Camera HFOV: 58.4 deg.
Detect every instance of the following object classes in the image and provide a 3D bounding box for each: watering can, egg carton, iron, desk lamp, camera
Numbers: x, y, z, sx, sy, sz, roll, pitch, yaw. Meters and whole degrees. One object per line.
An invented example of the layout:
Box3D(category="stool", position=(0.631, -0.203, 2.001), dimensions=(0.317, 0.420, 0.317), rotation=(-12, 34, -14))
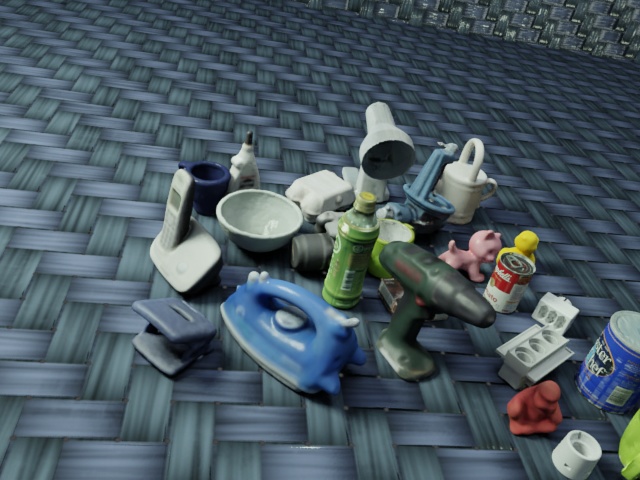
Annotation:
Box3D(category="watering can", position=(0.324, -0.141, 1.315), dimensions=(0.173, 0.194, 0.100), rotation=(-5, 39, -24))
Box3D(category="egg carton", position=(0.003, -0.097, 1.260), dimensions=(0.107, 0.069, 0.151), rotation=(35, 41, 29))
Box3D(category="iron", position=(-0.050, 0.119, 0.880), dimensions=(0.257, 0.141, 0.119), rotation=(28, 38, 21))
Box3D(category="desk lamp", position=(0.127, -0.190, 1.304), dimensions=(0.118, 0.213, 0.203), rotation=(3, 36, -13))
Box3D(category="camera", position=(0.010, 0.004, 1.095), dimensions=(0.137, 0.101, 0.143), rotation=(-3, 38, -21))

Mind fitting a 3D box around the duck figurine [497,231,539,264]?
Box3D(category="duck figurine", position=(0.427, 0.022, 1.217), dimensions=(0.105, 0.086, 0.077), rotation=(-20, 47, -38))

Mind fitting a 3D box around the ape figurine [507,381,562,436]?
Box3D(category="ape figurine", position=(0.331, 0.249, 0.864), dimensions=(0.077, 0.092, 0.076), rotation=(28, 38, 20))

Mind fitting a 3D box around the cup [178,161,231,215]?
Box3D(category="cup", position=(-0.243, -0.106, 1.172), dimensions=(0.117, 0.095, 0.092), rotation=(24, 36, 15))

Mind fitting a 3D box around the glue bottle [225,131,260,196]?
Box3D(category="glue bottle", position=(-0.156, -0.148, 1.190), dimensions=(0.078, 0.173, 0.037), rotation=(-18, 45, -36))

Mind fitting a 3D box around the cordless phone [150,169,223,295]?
Box3D(category="cordless phone", position=(-0.223, -0.014, 0.972), dimensions=(0.094, 0.185, 0.147), rotation=(-20, 46, -38))

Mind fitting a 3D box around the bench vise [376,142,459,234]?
Box3D(category="bench vise", position=(0.215, -0.087, 1.184), dimensions=(0.121, 0.220, 0.208), rotation=(29, 38, 22))

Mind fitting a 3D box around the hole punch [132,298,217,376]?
Box3D(category="hole punch", position=(-0.218, 0.128, 0.858), dimensions=(0.108, 0.091, 0.101), rotation=(31, 39, 24))

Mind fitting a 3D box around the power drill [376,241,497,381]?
Box3D(category="power drill", position=(0.163, 0.116, 0.895), dimensions=(0.076, 0.208, 0.229), rotation=(-11, 41, -30))

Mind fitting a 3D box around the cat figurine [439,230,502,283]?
Box3D(category="cat figurine", position=(0.308, 0.021, 1.151), dimensions=(0.128, 0.118, 0.067), rotation=(1, 37, -17))

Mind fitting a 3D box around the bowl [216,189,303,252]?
Box3D(category="bowl", position=(-0.119, -0.026, 1.118), dimensions=(0.167, 0.075, 0.167), rotation=(9, 35, -6))
